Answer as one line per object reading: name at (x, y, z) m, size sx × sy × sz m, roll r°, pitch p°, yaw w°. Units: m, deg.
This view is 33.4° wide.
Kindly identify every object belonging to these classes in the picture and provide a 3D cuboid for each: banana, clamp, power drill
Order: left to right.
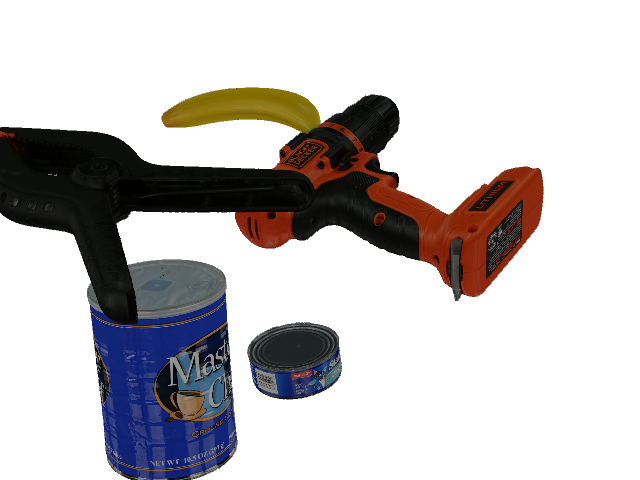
clamp at (-0.119, -0.030, 0.637) m, size 0.210 × 0.036 × 0.164 m, roll 27°, pitch 39°, yaw 35°
banana at (-0.082, -0.147, 1.216) m, size 0.198 × 0.037 × 0.069 m, roll 8°, pitch 42°, yaw 17°
power drill at (0.059, -0.038, 0.765) m, size 0.188 × 0.057 × 0.184 m, roll 17°, pitch 45°, yaw 31°

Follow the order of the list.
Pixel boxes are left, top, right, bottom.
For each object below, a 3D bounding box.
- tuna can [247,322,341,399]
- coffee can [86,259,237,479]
tuna can at (-0.023, 0.111, 0.990) m, size 0.086 × 0.034 × 0.086 m, roll -7°, pitch 24°, yaw 3°
coffee can at (-0.118, 0.097, 0.812) m, size 0.103 × 0.140 × 0.103 m, roll -2°, pitch 19°, yaw 1°
